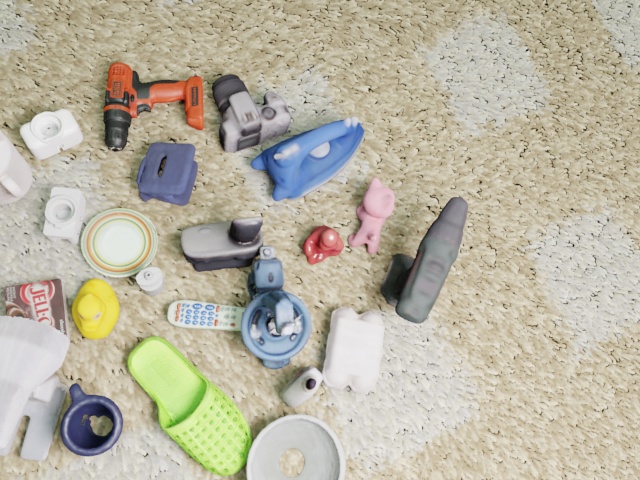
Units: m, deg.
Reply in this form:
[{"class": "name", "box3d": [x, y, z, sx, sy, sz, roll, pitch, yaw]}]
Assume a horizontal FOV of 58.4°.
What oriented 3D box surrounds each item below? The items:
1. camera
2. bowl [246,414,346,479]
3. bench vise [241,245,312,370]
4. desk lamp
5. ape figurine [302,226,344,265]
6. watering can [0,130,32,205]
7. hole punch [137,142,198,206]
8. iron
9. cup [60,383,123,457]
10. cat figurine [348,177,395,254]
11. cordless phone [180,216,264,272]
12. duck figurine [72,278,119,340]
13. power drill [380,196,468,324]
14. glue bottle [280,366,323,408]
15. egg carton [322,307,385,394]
[{"class": "camera", "box3d": [-0.144, -0.263, 1.126, 0.143, 0.100, 0.137, -23, 80, -17]}, {"class": "bowl", "box3d": [-0.044, 0.383, 0.973, 0.167, 0.074, 0.167, 3, 74, -11]}, {"class": "bench vise", "box3d": [-0.087, 0.110, 0.967, 0.122, 0.219, 0.207, -23, 80, -17]}, {"class": "desk lamp", "box3d": [-0.452, 0.229, 0.861, 0.118, 0.213, 0.203, 11, 72, -8]}, {"class": "ape figurine", "box3d": [0.010, 0.004, 1.085, 0.078, 0.092, 0.076, 14, 72, -7]}, {"class": "watering can", "box3d": [-0.567, -0.140, 0.954, 0.173, 0.194, 0.101, 23, 71, -4]}, {"class": "hole punch", "box3d": [-0.284, -0.126, 1.062, 0.101, 0.091, 0.109, 12, 72, -8]}, {"class": "iron", "box3d": [0.000, -0.185, 1.111, 0.259, 0.141, 0.118, -33, 83, -18]}, {"class": "cup", "box3d": [-0.367, 0.287, 0.924, 0.092, 0.095, 0.118, -29, 81, -17]}, {"class": "cat figurine", "box3d": [0.108, -0.049, 1.107, 0.067, 0.117, 0.128, 15, 72, -7]}, {"class": "cordless phone", "box3d": [-0.169, -0.011, 1.003, 0.148, 0.185, 0.094, -10, 76, -14]}, {"class": "duck figurine", "box3d": [-0.387, 0.113, 0.975, 0.077, 0.086, 0.104, 0, 74, -11]}, {"class": "power drill", "box3d": [0.185, 0.047, 1.047, 0.075, 0.208, 0.230, 24, 71, -3]}, {"class": "glue bottle", "box3d": [-0.025, 0.244, 0.965, 0.037, 0.173, 0.078, 42, 71, 3]}, {"class": "egg carton", "box3d": [0.062, 0.201, 1.051, 0.107, 0.069, 0.150, 11, 72, -8]}]
